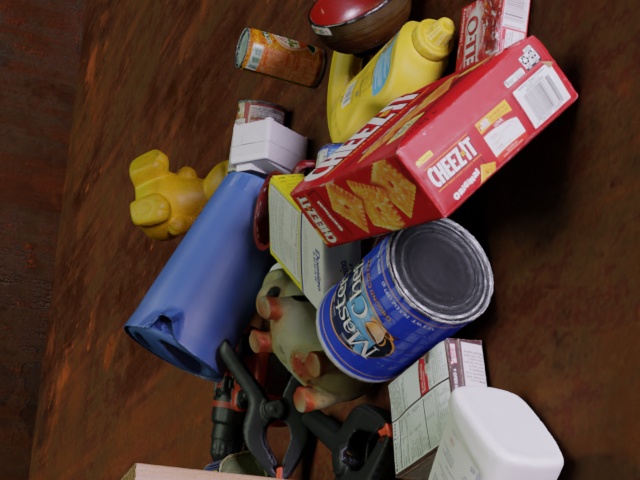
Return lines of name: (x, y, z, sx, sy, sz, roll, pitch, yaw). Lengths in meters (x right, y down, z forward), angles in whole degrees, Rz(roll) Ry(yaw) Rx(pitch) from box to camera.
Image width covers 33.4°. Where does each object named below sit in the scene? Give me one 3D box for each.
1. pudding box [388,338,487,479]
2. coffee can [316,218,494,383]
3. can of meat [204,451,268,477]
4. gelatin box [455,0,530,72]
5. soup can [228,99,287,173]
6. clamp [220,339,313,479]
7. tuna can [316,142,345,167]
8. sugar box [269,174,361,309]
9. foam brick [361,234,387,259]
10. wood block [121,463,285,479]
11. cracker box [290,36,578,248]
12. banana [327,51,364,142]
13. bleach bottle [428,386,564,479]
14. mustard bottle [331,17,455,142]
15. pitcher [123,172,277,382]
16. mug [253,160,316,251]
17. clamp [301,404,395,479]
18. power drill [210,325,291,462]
pudding box: (0.100, 0.146, 0.909, 0.114, 0.039, 0.090, 128, 145, -52)
coffee can: (0.071, 0.054, 0.937, 0.141, 0.102, 0.103, 133, 142, -52)
can of meat: (-0.097, 0.305, 1.260, 0.084, 0.057, 0.102, -34, 67, 62)
gelatin box: (0.151, -0.172, 0.946, 0.073, 0.030, 0.089, 168, 111, -66)
soup can: (-0.085, -0.132, 1.445, 0.069, 0.068, 0.102, 174, 105, -67)
clamp: (-0.039, 0.181, 1.188, 0.039, 0.120, 0.171, 24, -128, -74)
tuna can: (0.038, -0.072, 1.098, 0.086, 0.086, 0.034, 163, 118, -65)
sugar box: (-0.007, 0.001, 1.086, 0.176, 0.048, 0.093, -136, 42, -60)
foam brick: (0.071, -0.011, 1.035, 0.078, 0.053, 0.051, -68, 25, 22)
wood block: (-0.107, 0.299, 1.112, 0.090, 0.205, 0.091, 130, 145, -50)
cracker box: (0.086, -0.078, 0.893, 0.164, 0.072, 0.214, -41, 11, -22)
banana: (0.035, -0.193, 1.224, 0.070, 0.037, 0.198, -160, 81, -68)
bleach bottle: (0.104, 0.244, 0.825, 0.103, 0.068, 0.251, -121, 44, -59)
mustard bottle: (0.078, -0.165, 1.076, 0.192, 0.058, 0.096, -42, 24, 55)
pitcher: (-0.124, 0.045, 1.312, 0.149, 0.145, 0.242, -3, 53, 56)
mug: (-0.019, -0.037, 1.222, 0.093, 0.081, 0.117, -121, 46, -58)
clamp: (0.029, 0.228, 1.042, 0.210, 0.036, 0.164, 141, 135, -58)
power drill: (-0.085, 0.190, 1.306, 0.188, 0.057, 0.184, 162, 117, -65)
